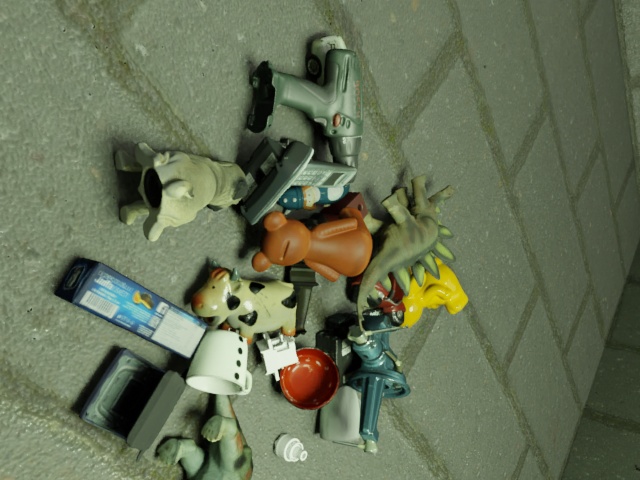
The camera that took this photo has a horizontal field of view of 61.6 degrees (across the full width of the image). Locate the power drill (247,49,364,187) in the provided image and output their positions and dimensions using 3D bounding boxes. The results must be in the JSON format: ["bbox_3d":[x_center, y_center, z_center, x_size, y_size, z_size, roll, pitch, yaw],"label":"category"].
[{"bbox_3d":[-0.013,-0.206,0.897,0.207,0.086,0.231,0,102,-28],"label":"power drill"}]

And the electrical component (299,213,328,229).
[{"bbox_3d":[-0.002,-0.005,1.005,0.078,0.045,0.102,-47,128,-31],"label":"electrical component"}]

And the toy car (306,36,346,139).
[{"bbox_3d":[0.029,-0.270,0.989,0.073,0.056,0.201,-33,119,-40],"label":"toy car"}]

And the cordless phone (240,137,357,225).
[{"bbox_3d":[-0.036,-0.091,0.885,0.184,0.146,0.089,0,53,-47],"label":"cordless phone"}]

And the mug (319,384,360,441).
[{"bbox_3d":[0.050,0.344,1.093,0.109,0.081,0.107,4,85,-43],"label":"mug"}]

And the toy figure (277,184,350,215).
[{"bbox_3d":[-0.010,-0.088,0.977,0.154,0.058,0.064,-21,86,-42],"label":"toy figure"}]

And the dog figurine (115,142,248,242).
[{"bbox_3d":[-0.158,-0.076,0.735,0.190,0.173,0.121,-11,115,-39],"label":"dog figurine"}]

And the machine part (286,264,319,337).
[{"bbox_3d":[-0.039,0.110,0.990,0.084,0.039,0.138,10,87,-53],"label":"machine part"}]

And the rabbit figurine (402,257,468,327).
[{"bbox_3d":[0.237,0.129,1.246,0.173,0.122,0.162,-36,121,-17],"label":"rabbit figurine"}]

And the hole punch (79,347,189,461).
[{"bbox_3d":[-0.254,0.222,0.745,0.115,0.092,0.142,92,20,-64],"label":"hole punch"}]

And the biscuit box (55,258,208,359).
[{"bbox_3d":[-0.251,0.096,0.734,0.202,0.063,0.059,43,66,-42],"label":"biscuit box"}]

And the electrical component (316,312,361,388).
[{"bbox_3d":[0.049,0.218,1.088,0.115,0.058,0.134,-10,103,-49],"label":"electrical component"}]

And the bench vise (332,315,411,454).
[{"bbox_3d":[0.102,0.269,1.009,0.223,0.129,0.240,70,27,-54],"label":"bench vise"}]

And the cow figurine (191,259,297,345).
[{"bbox_3d":[-0.118,0.098,0.866,0.195,0.086,0.127,2,101,-46],"label":"cow figurine"}]

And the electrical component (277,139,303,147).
[{"bbox_3d":[-0.052,-0.144,0.946,0.094,0.021,0.063,6,92,-48],"label":"electrical component"}]

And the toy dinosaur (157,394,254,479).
[{"bbox_3d":[-0.169,0.394,0.839,0.405,0.131,0.192,-67,148,-22],"label":"toy dinosaur"}]

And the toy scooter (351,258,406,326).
[{"bbox_3d":[0.137,0.094,1.153,0.183,0.075,0.135,38,59,-41],"label":"toy scooter"}]

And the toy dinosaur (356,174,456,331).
[{"bbox_3d":[0.174,0.003,1.093,0.471,0.105,0.198,-37,89,-40],"label":"toy dinosaur"}]

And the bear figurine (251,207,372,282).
[{"bbox_3d":[-0.017,0.003,0.906,0.196,0.132,0.120,8,109,-15],"label":"bear figurine"}]
